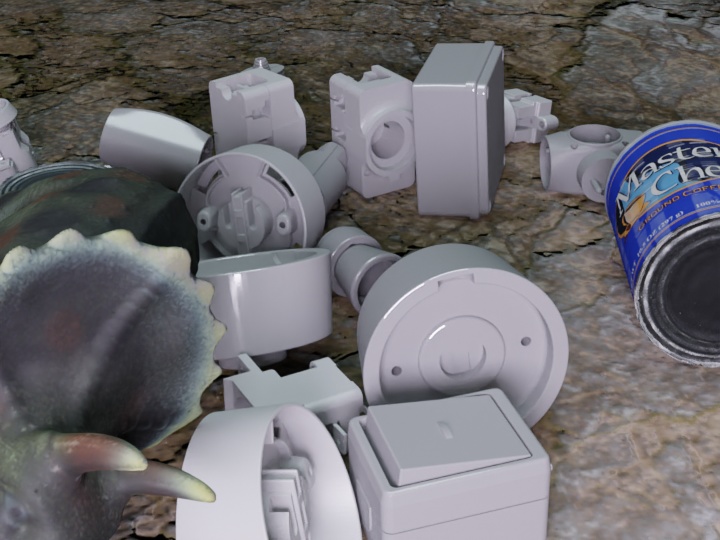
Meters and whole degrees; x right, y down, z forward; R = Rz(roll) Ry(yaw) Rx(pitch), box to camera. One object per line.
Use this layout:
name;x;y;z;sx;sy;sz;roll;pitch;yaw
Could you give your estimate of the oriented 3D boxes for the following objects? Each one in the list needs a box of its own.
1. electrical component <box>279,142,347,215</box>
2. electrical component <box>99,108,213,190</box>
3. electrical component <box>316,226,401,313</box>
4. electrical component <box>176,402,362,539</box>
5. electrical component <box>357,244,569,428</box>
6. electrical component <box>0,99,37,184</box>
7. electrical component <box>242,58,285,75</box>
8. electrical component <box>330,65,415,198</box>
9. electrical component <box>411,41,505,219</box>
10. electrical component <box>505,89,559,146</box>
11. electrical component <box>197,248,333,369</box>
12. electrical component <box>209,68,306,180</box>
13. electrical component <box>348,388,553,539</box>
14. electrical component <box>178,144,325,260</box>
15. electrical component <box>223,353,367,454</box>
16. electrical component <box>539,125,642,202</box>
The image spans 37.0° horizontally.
electrical component;-0.034;-0.069;0.833;0.043;0.043;0.081;7;30;15
electrical component;-0.158;-0.086;0.845;0.077;0.079;0.043;16;65;2
electrical component;0.000;0.000;0.704;0.045;0.045;0.055;-18;32;-26
electrical component;-0.038;0.107;0.463;0.064;0.099;0.099;-2;28;12
electrical component;0.050;0.038;0.573;0.108;0.108;0.060;-7;23;-8
electrical component;-0.305;-0.105;0.893;0.058;0.057;0.078;-20;31;-6
electrical component;-0.083;-0.144;0.934;0.043;0.081;0.043;-2;29;1
electrical component;0.012;-0.109;0.854;0.050;0.089;0.056;-17;32;-25
electrical component;0.078;-0.110;0.834;0.056;0.108;0.108;3;29;14
electrical component;0.130;-0.132;0.937;0.055;0.048;0.066;-14;30;-35
electrical component;-0.067;0.025;0.636;0.108;0.060;0.108;-7;7;1
electrical component;-0.081;-0.111;0.865;0.056;0.089;0.050;-24;35;-34
electrical component;0.047;0.096;0.510;0.096;0.061;0.061;-10;30;-13
electrical component;-0.074;-0.033;0.719;0.099;0.099;0.064;8;24;18
electrical component;-0.034;0.078;0.569;0.064;0.042;0.081;-13;31;-27
electrical component;0.185;-0.078;0.834;0.077;0.044;0.079;-3;29;-2
